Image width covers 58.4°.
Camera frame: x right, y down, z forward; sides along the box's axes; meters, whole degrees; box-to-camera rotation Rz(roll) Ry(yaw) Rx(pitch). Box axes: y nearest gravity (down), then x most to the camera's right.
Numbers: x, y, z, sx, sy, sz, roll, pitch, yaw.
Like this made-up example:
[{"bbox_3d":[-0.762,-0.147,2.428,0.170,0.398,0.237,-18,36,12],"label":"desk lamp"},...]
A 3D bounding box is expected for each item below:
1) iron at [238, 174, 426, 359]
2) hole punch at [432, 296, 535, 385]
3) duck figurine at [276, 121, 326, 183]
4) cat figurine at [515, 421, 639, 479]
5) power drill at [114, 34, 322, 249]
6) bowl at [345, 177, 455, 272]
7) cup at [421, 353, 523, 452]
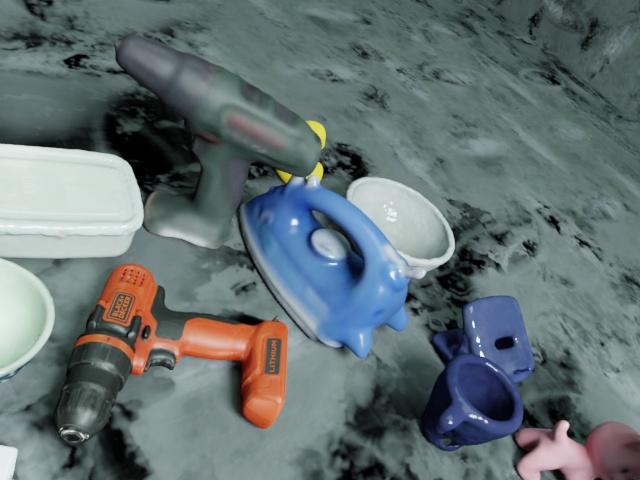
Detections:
[{"bbox_3d":[0.006,0.002,0.666,0.258,0.141,0.119,46,40,18],"label":"iron"},{"bbox_3d":[0.215,0.130,0.708,0.109,0.091,0.101,-3,49,-37],"label":"hole punch"},{"bbox_3d":[-0.021,-0.131,0.841,0.078,0.086,0.104,11,42,-24],"label":"duck figurine"},{"bbox_3d":[0.300,0.232,0.632,0.128,0.117,0.067,24,38,-10],"label":"cat figurine"},{"bbox_3d":[-0.124,-0.093,0.628,0.230,0.208,0.075,15,40,-21],"label":"power drill"},{"bbox_3d":[0.098,-0.008,0.795,0.168,0.074,0.167,19,39,-16],"label":"bowl"},{"bbox_3d":[0.141,0.184,0.595,0.118,0.095,0.091,-17,58,-44],"label":"cup"}]
